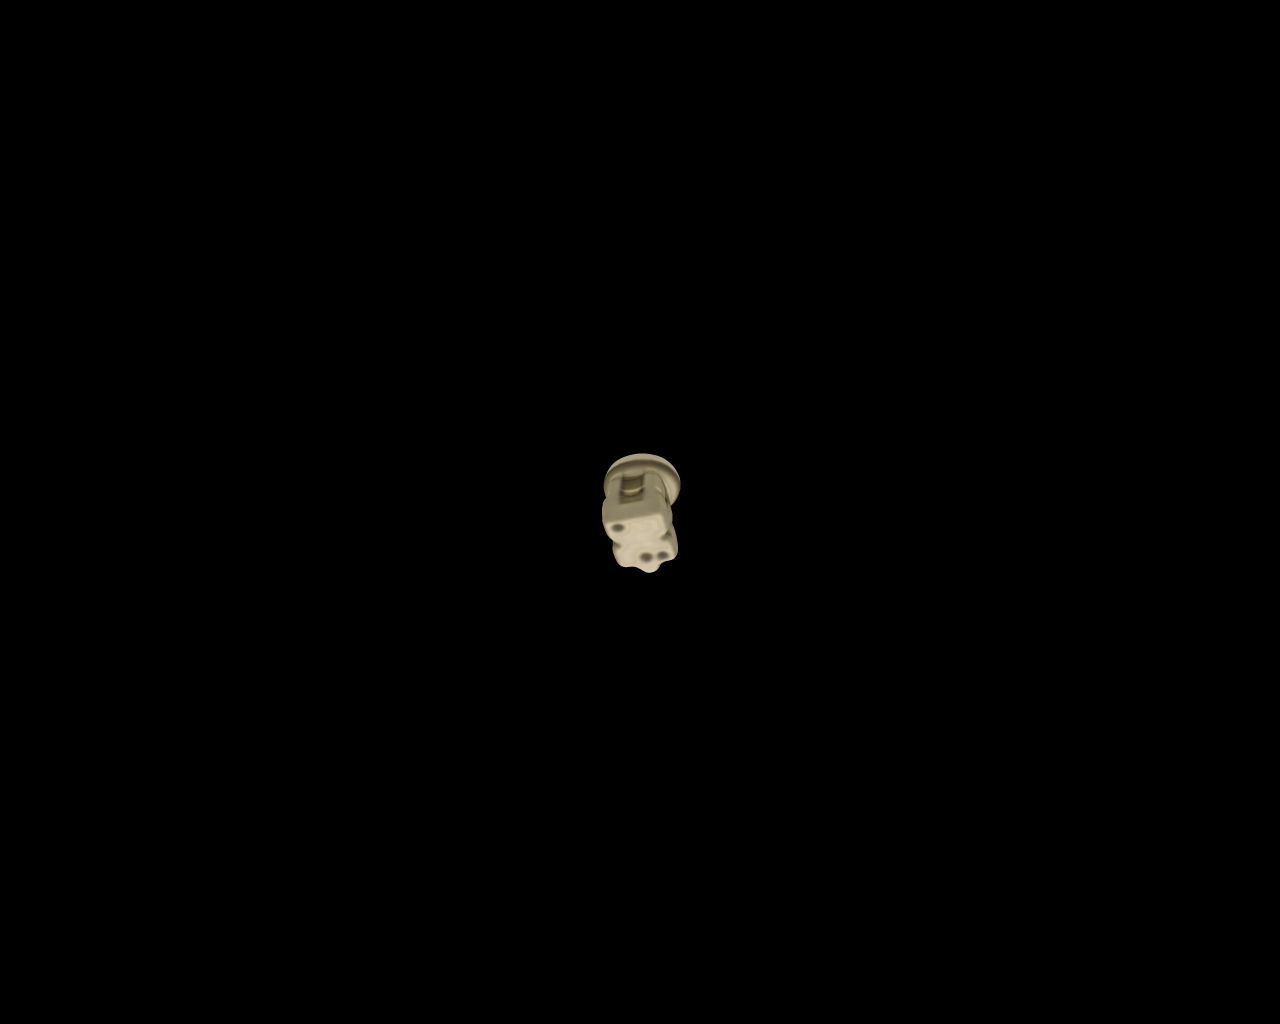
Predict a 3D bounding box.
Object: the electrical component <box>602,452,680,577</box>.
[{"bbox_3d":[0.001,-0.003,0.650,0.048,0.055,0.066,-8,-43,9],"label":"electrical component"}]
